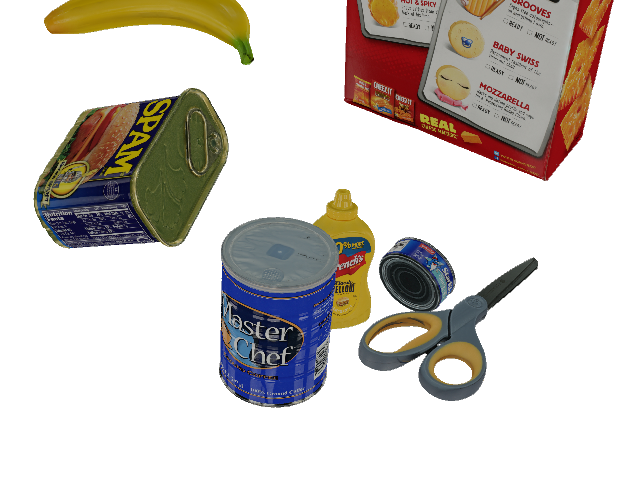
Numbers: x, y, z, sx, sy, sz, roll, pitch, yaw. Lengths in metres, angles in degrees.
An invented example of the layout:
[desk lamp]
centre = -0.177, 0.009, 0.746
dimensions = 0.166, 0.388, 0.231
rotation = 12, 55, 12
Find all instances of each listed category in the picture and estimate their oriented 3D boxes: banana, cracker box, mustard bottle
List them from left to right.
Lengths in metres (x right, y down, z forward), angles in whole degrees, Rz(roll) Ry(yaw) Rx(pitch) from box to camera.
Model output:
[banana]
centre = -0.142, -0.197, 0.928
dimensions = 0.198, 0.037, 0.069
rotation = 10, 47, 16
[mustard bottle]
centre = 0.024, 0.022, 1.418
dimensions = 0.096, 0.192, 0.058
rotation = -5, 26, -17
[cracker box]
centre = 0.102, -0.163, 0.691
dimensions = 0.164, 0.214, 0.072
rotation = 25, 48, 24

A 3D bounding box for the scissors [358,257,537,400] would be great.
[scissors]
centre = 0.119, 0.063, 0.774
dimensions = 0.201, 0.016, 0.096
rotation = -17, 41, -32

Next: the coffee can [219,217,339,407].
[coffee can]
centre = -0.040, 0.065, 0.963
dimensions = 0.103, 0.140, 0.103
rotation = 3, 36, -2

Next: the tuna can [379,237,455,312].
[tuna can]
centre = 0.110, 0.040, 1.225
dimensions = 0.086, 0.086, 0.033
rotation = 0, 35, 47

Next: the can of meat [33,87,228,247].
[can of meat]
centre = -0.117, -0.043, 0.655
dimensions = 0.084, 0.102, 0.057
rotation = -4, -46, 29
